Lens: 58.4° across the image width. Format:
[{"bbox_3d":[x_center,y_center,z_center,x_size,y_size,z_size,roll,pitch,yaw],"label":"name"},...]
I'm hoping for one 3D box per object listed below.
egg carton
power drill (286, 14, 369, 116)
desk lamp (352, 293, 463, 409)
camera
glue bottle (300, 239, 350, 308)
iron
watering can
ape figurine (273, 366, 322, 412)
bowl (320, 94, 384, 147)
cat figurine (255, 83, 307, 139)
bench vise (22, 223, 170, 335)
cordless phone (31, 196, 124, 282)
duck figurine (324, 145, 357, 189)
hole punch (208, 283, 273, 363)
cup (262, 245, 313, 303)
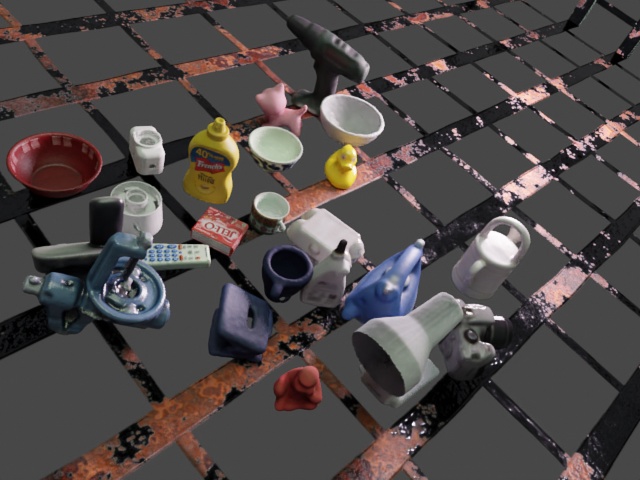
[{"bbox_3d":[0.011,0.004,1.145,0.150,0.069,0.107,36,47,12],"label":"egg carton"},{"bbox_3d":[-0.001,-0.425,1.432,0.229,0.208,0.076,24,45,1],"label":"power drill"},{"bbox_3d":[0.137,0.181,0.934,0.204,0.213,0.117,-25,62,-37],"label":"desk lamp"},{"bbox_3d":[0.302,0.180,1.081,0.137,0.101,0.143,6,48,-17],"label":"camera"},{"bbox_3d":[0.019,0.057,1.027,0.078,0.173,0.037,12,46,-11],"label":"glue bottle"},{"bbox_3d":[0.148,0.069,1.091,0.118,0.141,0.259,33,46,9],"label":"iron"},{"bbox_3d":[0.360,0.024,1.179,0.101,0.194,0.173,28,45,5],"label":"watering can"},{"bbox_3d":[-0.028,0.231,0.908,0.077,0.092,0.076,33,46,10],"label":"ape figurine"},{"bbox_3d":[0.071,-0.285,1.428,0.168,0.074,0.167,11,47,-12],"label":"bowl"},{"bbox_3d":[-0.093,-0.312,1.356,0.128,0.117,0.067,13,46,-10],"label":"cat figurine"},{"bbox_3d":[-0.322,0.068,0.847,0.208,0.219,0.121,-10,54,-28],"label":"bench vise"},{"bbox_3d":[-0.382,-0.007,0.917,0.148,0.185,0.094,-9,53,-28],"label":"cordless phone"},{"bbox_3d":[0.056,-0.182,1.320,0.078,0.086,0.104,10,47,-13],"label":"duck figurine"},{"bbox_3d":[-0.127,0.136,0.955,0.101,0.091,0.108,11,47,-12],"label":"hole punch"},{"bbox_3d":[-0.070,0.080,1.026,0.091,0.095,0.118,23,45,-1],"label":"cup"}]
